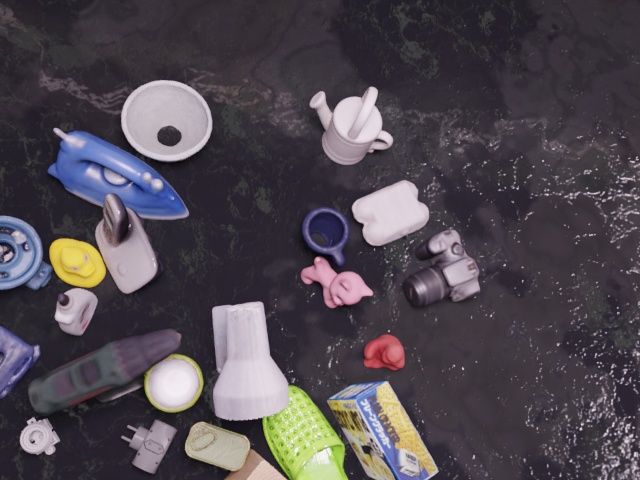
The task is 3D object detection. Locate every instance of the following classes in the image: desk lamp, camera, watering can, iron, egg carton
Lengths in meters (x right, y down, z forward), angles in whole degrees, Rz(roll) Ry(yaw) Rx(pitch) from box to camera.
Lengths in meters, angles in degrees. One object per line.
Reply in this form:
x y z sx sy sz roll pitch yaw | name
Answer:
-0.127 0.193 0.958 0.118 0.213 0.203 -6 76 -13 | desk lamp
0.233 0.064 1.132 0.137 0.100 0.143 -21 80 -17 | camera
0.063 -0.232 1.128 0.173 0.194 0.101 4 74 -11 | watering can
-0.357 -0.120 1.034 0.258 0.141 0.119 24 71 -5 | iron
0.144 -0.054 1.162 0.150 0.069 0.107 -25 81 -17 | egg carton

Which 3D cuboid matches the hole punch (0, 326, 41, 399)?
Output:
-0.531 0.196 0.934 0.101 0.091 0.109 35 71 -1 | hole punch

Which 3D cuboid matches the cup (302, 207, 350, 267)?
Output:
0.010 0.004 1.103 0.092 0.095 0.118 -24 81 -17 | cup

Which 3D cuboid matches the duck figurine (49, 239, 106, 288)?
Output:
-0.431 0.034 1.004 0.104 0.086 0.077 39 71 1 | duck figurine

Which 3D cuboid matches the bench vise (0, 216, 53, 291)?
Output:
-0.552 0.007 0.914 0.207 0.219 0.121 14 72 -8 | bench vise

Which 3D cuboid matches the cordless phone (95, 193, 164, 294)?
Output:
-0.333 0.005 0.981 0.094 0.185 0.147 -28 82 -18 | cordless phone

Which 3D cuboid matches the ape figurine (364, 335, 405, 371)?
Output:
0.128 0.213 1.072 0.078 0.092 0.076 40 71 1 | ape figurine

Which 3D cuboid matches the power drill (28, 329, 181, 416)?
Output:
-0.329 0.207 0.913 0.230 0.208 0.075 -23 80 -17 | power drill

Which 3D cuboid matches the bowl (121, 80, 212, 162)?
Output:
-0.294 -0.219 1.110 0.167 0.074 0.167 3 74 -11 | bowl

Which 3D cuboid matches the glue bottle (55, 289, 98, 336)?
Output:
-0.407 0.111 0.942 0.037 0.173 0.078 17 72 -7 | glue bottle

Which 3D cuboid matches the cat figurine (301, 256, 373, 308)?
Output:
0.033 0.078 1.075 0.128 0.117 0.067 43 71 2 | cat figurine
